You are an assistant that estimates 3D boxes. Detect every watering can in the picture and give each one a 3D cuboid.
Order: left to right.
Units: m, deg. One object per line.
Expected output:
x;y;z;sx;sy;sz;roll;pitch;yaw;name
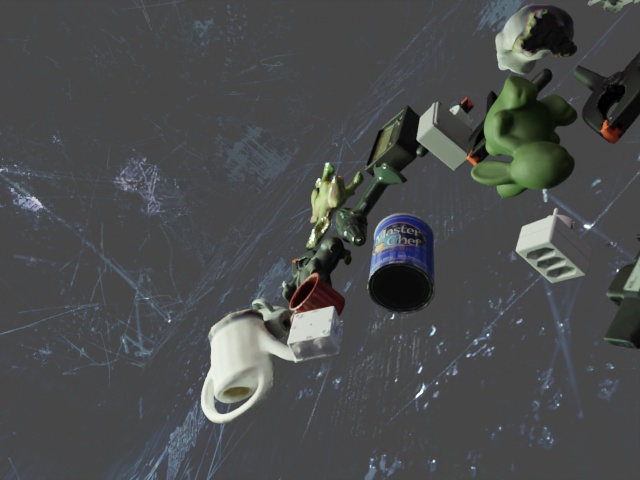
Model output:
-0.140;0.246;1.103;0.343;0.103;0.229;-38;45;23;watering can

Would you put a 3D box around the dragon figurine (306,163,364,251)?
0.004;-0.074;1.471;0.248;0.122;0.401;-63;2;-35;dragon figurine

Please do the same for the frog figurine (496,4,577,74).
0.417;-0.396;1.022;0.137;0.122;0.161;-16;10;4;frog figurine
